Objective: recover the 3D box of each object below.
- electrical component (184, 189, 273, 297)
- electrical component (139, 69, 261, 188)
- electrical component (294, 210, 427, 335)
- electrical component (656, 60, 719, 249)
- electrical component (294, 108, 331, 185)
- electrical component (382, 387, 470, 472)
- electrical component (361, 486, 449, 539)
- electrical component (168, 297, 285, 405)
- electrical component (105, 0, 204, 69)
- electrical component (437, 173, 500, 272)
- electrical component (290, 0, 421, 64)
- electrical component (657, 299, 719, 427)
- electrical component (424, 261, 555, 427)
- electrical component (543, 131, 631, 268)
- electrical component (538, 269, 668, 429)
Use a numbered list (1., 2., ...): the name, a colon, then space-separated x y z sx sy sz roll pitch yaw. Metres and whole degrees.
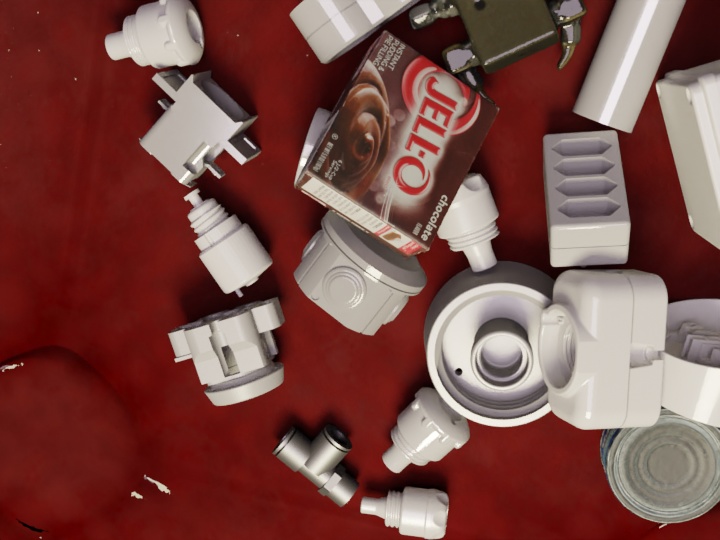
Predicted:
1. electrical component: -0.094 -0.020 0.738 0.040 0.040 0.078 -33 97 12
2. electrical component: -0.110 -0.094 0.723 0.081 0.042 0.064 44 105 -3
3. electrical component: 0.000 0.000 0.711 0.080 0.080 0.051 37 109 -2
4. electrical component: 0.228 -0.072 0.652 0.056 0.108 0.108 -16 100 7
5. electrical component: -0.013 -0.074 0.710 0.047 0.055 0.055 17 104 -1
6. electrical component: 0.042 0.116 0.749 0.048 0.048 0.062 43 110 -3
7. electrical component: 0.031 0.171 0.766 0.061 0.035 0.035 6 103 8
8. electrical component: -0.086 0.058 0.745 0.078 0.058 0.057 -17 97 10
9. electrical component: -0.138 -0.154 0.713 0.062 0.048 0.048 -10 101 16
10. electrical component: 0.072 -0.030 0.713 0.043 0.043 0.062 -21 100 11
11. electrical component: 0.012 -0.199 0.680 0.138 0.052 0.073 -33 96 12
12. electrical component: 0.227 0.057 0.687 0.099 0.099 0.064 14 109 4
13. electrical component: 0.095 0.052 0.719 0.108 0.060 0.108 1 102 7
14. electrical component: 0.144 -0.034 0.693 0.047 0.083 0.075 -3 140 8
15. electrical component: 0.149 0.048 0.667 0.059 0.054 0.095 0 97 -16
